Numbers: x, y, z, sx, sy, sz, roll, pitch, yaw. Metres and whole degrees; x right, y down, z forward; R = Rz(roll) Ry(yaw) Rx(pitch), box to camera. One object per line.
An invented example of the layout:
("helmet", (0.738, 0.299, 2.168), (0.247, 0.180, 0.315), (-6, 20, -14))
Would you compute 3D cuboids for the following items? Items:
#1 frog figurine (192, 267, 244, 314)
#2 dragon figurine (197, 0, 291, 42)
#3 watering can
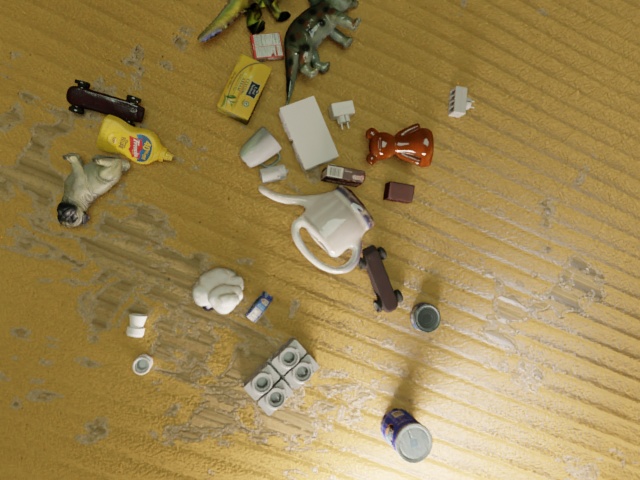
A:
("frog figurine", (-0.267, 0.132, 1.349), (0.137, 0.158, 0.123), (-8, 87, -11))
("dragon figurine", (-0.208, -0.733, 1.479), (0.413, 0.120, 0.245), (-27, 74, -13))
("watering can", (0.004, -0.073, 1.449), (0.226, 0.103, 0.348), (-39, 86, -12))
